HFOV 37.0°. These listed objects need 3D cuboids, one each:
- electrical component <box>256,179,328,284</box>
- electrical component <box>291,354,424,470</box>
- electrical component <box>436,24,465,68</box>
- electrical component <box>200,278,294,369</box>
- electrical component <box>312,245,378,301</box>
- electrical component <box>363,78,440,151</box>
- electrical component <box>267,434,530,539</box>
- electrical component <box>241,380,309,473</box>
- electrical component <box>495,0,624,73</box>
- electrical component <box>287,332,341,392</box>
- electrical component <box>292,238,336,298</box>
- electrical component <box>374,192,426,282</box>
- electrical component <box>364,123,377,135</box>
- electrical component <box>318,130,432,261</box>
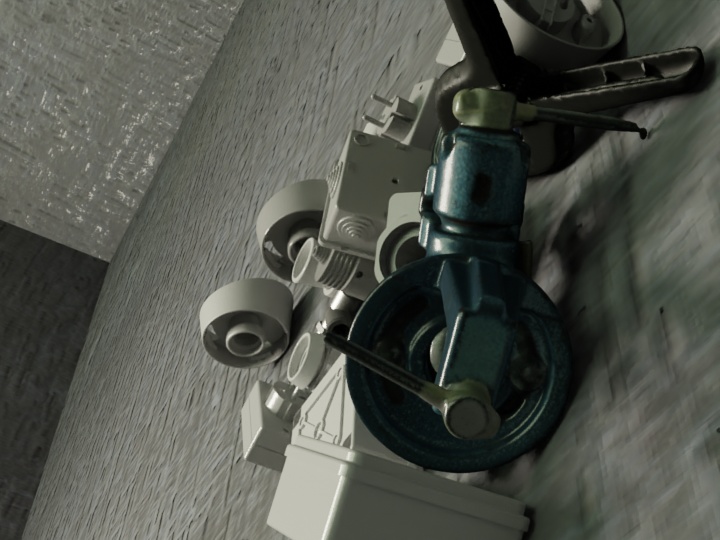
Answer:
[{"bbox_3d":[-0.050,-0.037,1.035,0.099,0.099,0.064,-57,26,31],"label":"electrical component"},{"bbox_3d":[-0.005,0.122,0.756,0.108,0.056,0.108,-54,21,37],"label":"electrical component"},{"bbox_3d":[0.103,-0.185,0.838,0.076,0.047,0.065,-64,17,8],"label":"electrical component"},{"bbox_3d":[-0.118,0.055,1.125,0.099,0.099,0.064,-55,27,36],"label":"electrical component"},{"bbox_3d":[0.000,0.000,0.855,0.043,0.081,0.043,-56,20,33],"label":"electrical component"},{"bbox_3d":[0.039,-0.122,0.902,0.083,0.076,0.047,-68,17,-4],"label":"electrical component"},{"bbox_3d":[0.017,0.134,0.585,0.109,0.109,0.056,-11,61,70],"label":"electrical component"},{"bbox_3d":[-0.069,0.125,0.961,0.075,0.047,0.083,-61,18,18],"label":"electrical component"},{"bbox_3d":[0.116,-0.164,0.689,0.064,0.099,0.099,128,158,-57],"label":"electrical component"},{"bbox_3d":[-0.025,0.080,0.873,0.066,0.055,0.048,-68,17,-3],"label":"electrical component"},{"bbox_3d":[-0.028,0.001,0.985,0.045,0.055,0.045,-56,20,33],"label":"electrical component"},{"bbox_3d":[0.046,-0.003,0.706,0.050,0.056,0.089,0,77,31],"label":"electrical component"},{"bbox_3d":[0.008,-0.093,1.015,0.077,0.043,0.079,-70,17,-8],"label":"electrical component"},{"bbox_3d":[0.021,-0.055,0.835,0.048,0.100,0.099,114,169,-52],"label":"electrical component"}]
